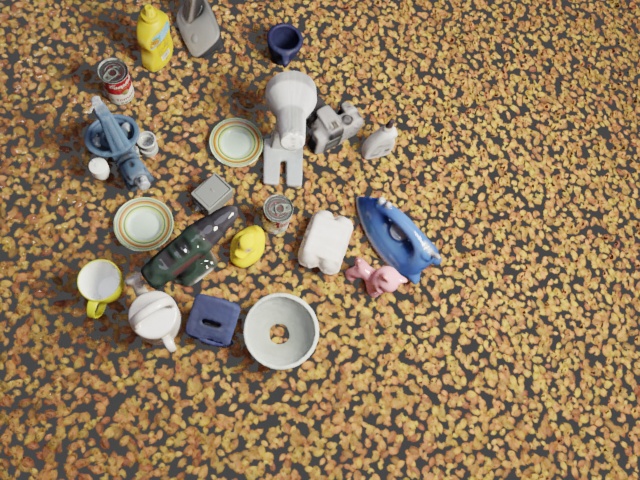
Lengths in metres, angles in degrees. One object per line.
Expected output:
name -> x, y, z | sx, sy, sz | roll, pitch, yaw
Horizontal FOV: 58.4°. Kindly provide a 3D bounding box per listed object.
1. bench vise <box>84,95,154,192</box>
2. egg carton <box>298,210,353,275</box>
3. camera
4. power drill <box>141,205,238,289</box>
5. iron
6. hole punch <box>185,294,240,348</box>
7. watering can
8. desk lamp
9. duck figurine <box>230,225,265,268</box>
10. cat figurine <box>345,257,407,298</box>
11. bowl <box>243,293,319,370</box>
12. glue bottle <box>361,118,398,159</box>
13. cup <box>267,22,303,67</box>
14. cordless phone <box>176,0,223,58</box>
bench vise -> -0.433, -0.217, 1.262 | 0.207, 0.219, 0.122 | 38, 71, 3
egg carton -> 0.012, 0.005, 1.354 | 0.107, 0.069, 0.150 | 19, 72, -4
camera -> 0.018, -0.309, 1.430 | 0.143, 0.100, 0.137 | -31, 81, -17
power drill -> -0.271, 0.026, 1.225 | 0.230, 0.208, 0.075 | -40, 83, -18
iron -> 0.183, -0.026, 1.355 | 0.119, 0.141, 0.258 | -39, 84, -18
hole punch -> -0.232, 0.178, 1.249 | 0.108, 0.091, 0.101 | 17, 72, -4
watering can -> -0.348, 0.151, 1.182 | 0.173, 0.194, 0.101 | 37, 71, 3
desk lamp -> -0.072, -0.256, 1.340 | 0.118, 0.213, 0.203 | 2, 73, -9
duck figurine -> -0.165, 0.007, 1.313 | 0.077, 0.086, 0.105 | 30, 71, 0
cat figurine -> 0.131, 0.082, 1.326 | 0.128, 0.117, 0.067 | 34, 71, 1
bowl -> -0.088, 0.207, 1.274 | 0.167, 0.074, 0.167 | 3, 73, -9
glue bottle -> 0.155, -0.252, 1.399 | 0.078, 0.173, 0.037 | -13, 76, -13
cup -> -0.092, -0.479, 1.464 | 0.092, 0.095, 0.118 | -1, 74, -10
cordless phone -> -0.297, -0.554, 1.403 | 0.094, 0.185, 0.147 | -24, 79, -15
